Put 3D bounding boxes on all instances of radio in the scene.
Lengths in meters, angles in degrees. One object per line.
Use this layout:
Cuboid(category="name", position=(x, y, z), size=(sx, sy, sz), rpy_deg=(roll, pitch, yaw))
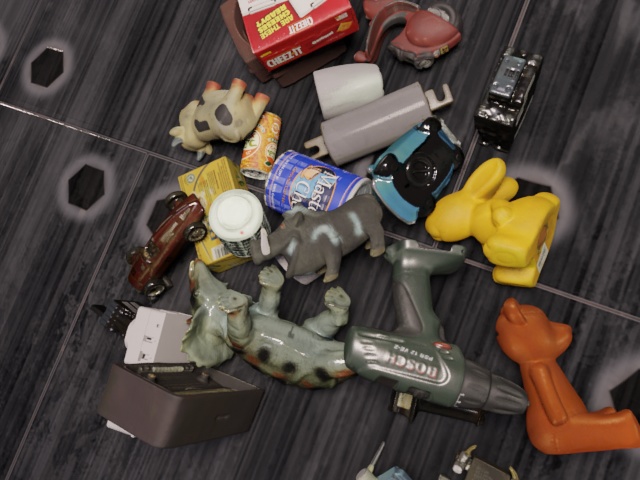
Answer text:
Cuboid(category="radio", position=(-0.193, 0.228, 0.771), size=(0.131, 0.229, 0.073), rpy_deg=(17, 83, 25))

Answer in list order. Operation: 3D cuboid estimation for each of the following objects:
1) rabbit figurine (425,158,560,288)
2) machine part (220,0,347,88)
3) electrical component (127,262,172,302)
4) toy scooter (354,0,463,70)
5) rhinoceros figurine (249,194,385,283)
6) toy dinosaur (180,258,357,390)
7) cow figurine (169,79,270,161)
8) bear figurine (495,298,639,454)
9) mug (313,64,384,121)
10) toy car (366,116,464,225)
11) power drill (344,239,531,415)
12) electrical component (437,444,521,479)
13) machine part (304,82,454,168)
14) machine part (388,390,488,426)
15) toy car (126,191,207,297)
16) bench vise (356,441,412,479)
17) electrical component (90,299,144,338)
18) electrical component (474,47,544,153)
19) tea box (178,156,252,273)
Cuboid(category="rabbit figurine", position=(0.234, -0.031, 0.757), size=(0.173, 0.121, 0.162), rpy_deg=(12, 79, 38))
Cuboid(category="machine part", position=(-0.056, -0.386, 0.937), size=(0.201, 0.087, 0.201), rpy_deg=(-28, 70, 9))
Cuboid(category="electrical component", position=(-0.303, 0.061, 0.950), size=(0.063, 0.021, 0.094), rpy_deg=(-42, 69, 5))
Cuboid(category="toy scooter", position=(0.130, -0.330, 0.872), size=(0.184, 0.075, 0.135), rpy_deg=(33, 89, 24))
Cuboid(category="rhinoceros figurine", position=(-0.002, -0.002, 0.738), size=(0.190, 0.073, 0.112), rpy_deg=(-20, 104, 1))
Cuboid(category="toy dinosaur", position=(-0.042, 0.154, 0.793), size=(0.405, 0.192, 0.131), rpy_deg=(25, 44, 4))
Cuboid(category="cow figurine", position=(-0.180, -0.201, 0.916), size=(0.195, 0.085, 0.127), rpy_deg=(15, 80, 49))
Cuboid(category="bear figurine", position=(0.305, 0.166, 0.689), size=(0.132, 0.120, 0.196), rpy_deg=(-10, 70, 11))
Cuboid(category="mug", position=(0.048, -0.253, 0.886), size=(0.107, 0.080, 0.110), rpy_deg=(-11, 42, 6))
Cuboid(category="toy car", position=(0.132, -0.106, 0.805), size=(0.109, 0.103, 0.161), rpy_deg=(42, 76, -20))
Cuboid(category="power drill", position=(0.151, 0.108, 0.695), size=(0.232, 0.086, 0.207), rpy_deg=(9, 66, 0))
Cuboid(category="electrical component", position=(0.218, 0.321, 0.717), size=(0.102, 0.045, 0.078), rpy_deg=(29, 87, 21))
Cuboid(category="machine part", position=(0.091, -0.180, 0.850), size=(0.243, 0.079, 0.079), rpy_deg=(-20, 73, 12))
Cuboid(category="machine part", position=(0.168, 0.223, 0.760), size=(0.139, 0.039, 0.084), rpy_deg=(7, 72, 21))
Cuboid(category="toy car", position=(-0.257, 0.007, 0.880), size=(0.202, 0.053, 0.089), rpy_deg=(-48, 59, 26))
Cuboid(category="bench vise", position=(0.149, 0.372, 0.677), size=(0.240, 0.129, 0.223), rpy_deg=(48, 116, 2))
Cuboid(category="electrical component", position=(-0.333, 0.130, 0.918), size=(0.119, 0.074, 0.047), rpy_deg=(32, 92, 24))
Cuboid(category="electrical component", position=(0.269, -0.203, 0.769), size=(0.058, 0.134, 0.115), rpy_deg=(22, 83, 20))
Cuboid(category="tea box", position=(-0.165, -0.042, 0.904), size=(0.098, 0.068, 0.169), rpy_deg=(-20, 73, 12))
